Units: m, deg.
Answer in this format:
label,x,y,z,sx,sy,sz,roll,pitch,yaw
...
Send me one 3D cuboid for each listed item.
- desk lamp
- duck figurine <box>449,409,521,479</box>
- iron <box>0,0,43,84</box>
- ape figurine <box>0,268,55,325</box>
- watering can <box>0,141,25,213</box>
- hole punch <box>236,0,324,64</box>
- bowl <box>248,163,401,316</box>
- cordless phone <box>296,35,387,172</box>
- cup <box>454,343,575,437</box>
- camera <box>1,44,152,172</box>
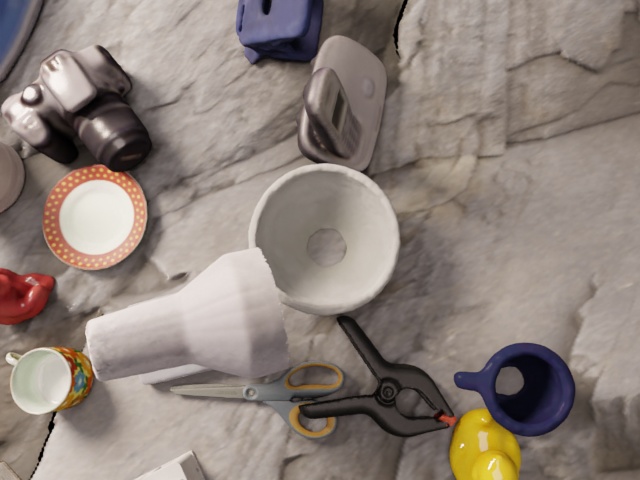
label,x,y,z,sx,sy,sz,roll,pitch,yaw
desk lamp,-0.125,0.091,0.576,0.203,0.213,0.118,-15,81,1
duck figurine,0.180,0.235,0.604,0.077,0.086,0.104,-4,82,3
iron,-0.439,-0.274,0.680,0.118,0.141,0.258,15,83,5
ape figurine,-0.362,0.060,0.655,0.077,0.092,0.076,40,86,8
watering can,-0.422,-0.083,0.626,0.101,0.194,0.173,-26,81,0
hole punch,-0.050,-0.276,0.685,0.101,0.091,0.109,5,82,4
bowl,0.006,0.002,0.651,0.167,0.075,0.167,0,82,3
cordless phone,0.023,-0.161,0.617,0.094,0.185,0.148,9,83,5
cup,0.196,0.153,0.610,0.117,0.095,0.092,5,82,4
camera,-0.277,-0.141,0.673,0.143,0.101,0.137,-38,82,-2
